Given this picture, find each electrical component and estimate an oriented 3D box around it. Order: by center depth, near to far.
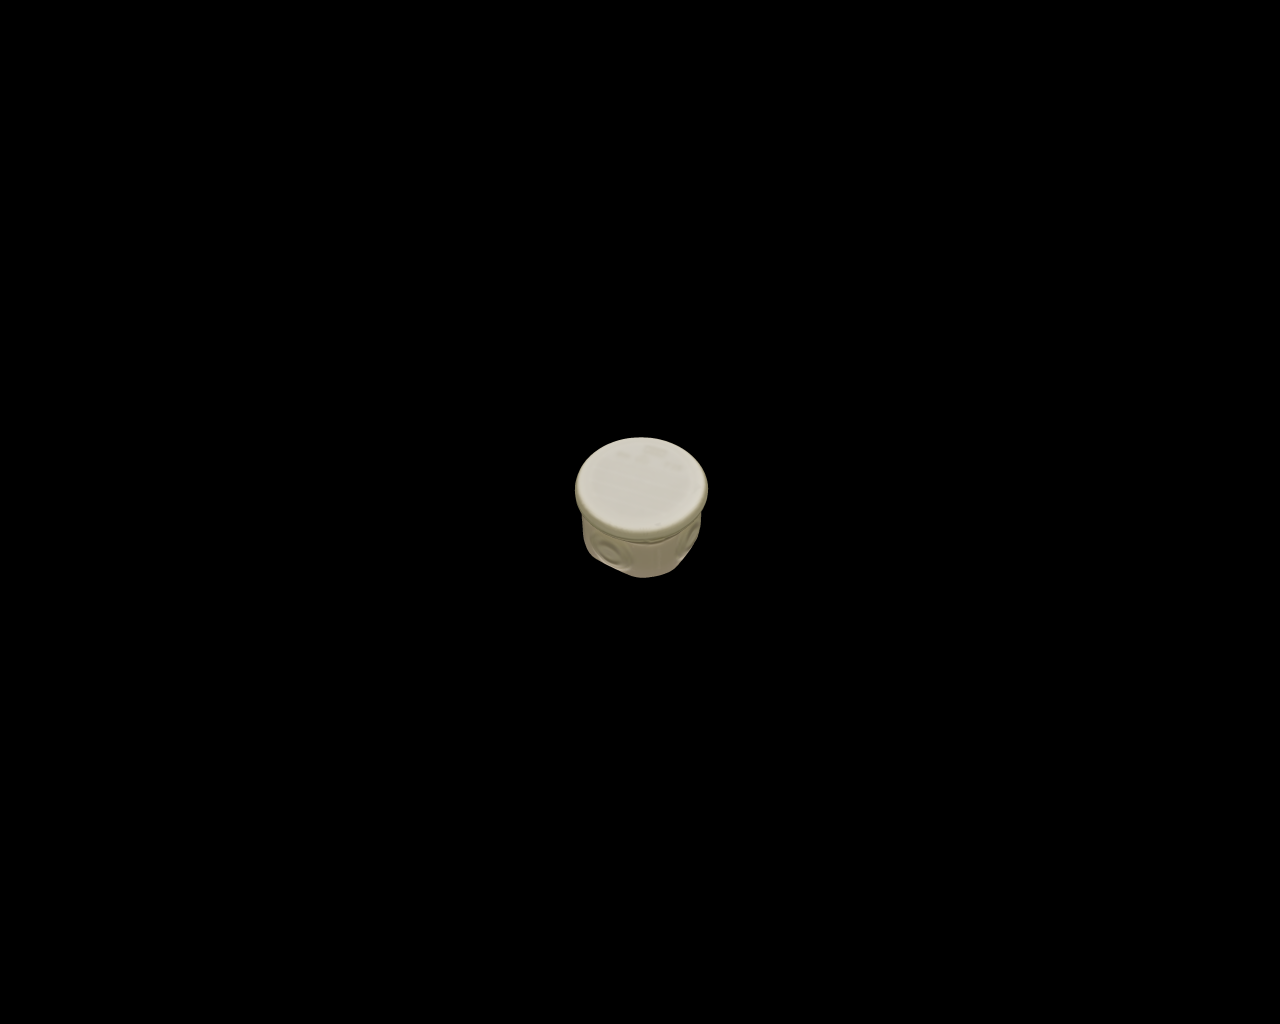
[{"bbox_3d":[0.001,-0.003,0.650,0.080,0.080,0.050,0,-40,0],"label":"electrical component"}]
